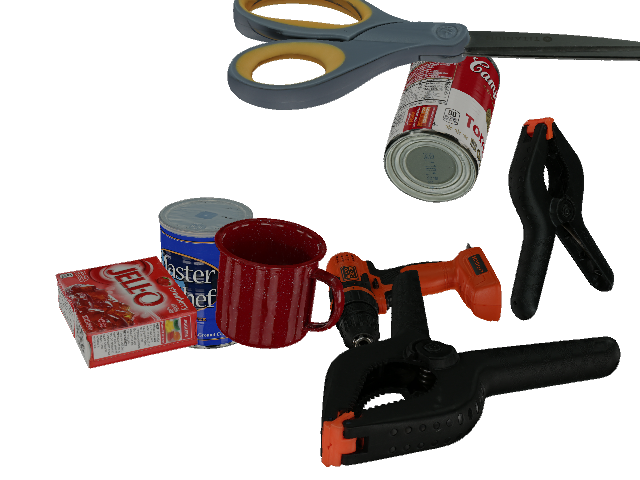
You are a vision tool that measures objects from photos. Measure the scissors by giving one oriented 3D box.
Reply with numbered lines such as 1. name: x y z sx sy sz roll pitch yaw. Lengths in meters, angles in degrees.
1. scissors: 0.045 -0.081 0.490 0.202 0.016 0.096 15 50 18

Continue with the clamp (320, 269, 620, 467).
1. clamp: 0.061 0.076 0.653 0.165 0.036 0.209 22 31 39

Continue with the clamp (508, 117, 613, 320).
1. clamp: 0.194 -0.016 0.921 0.120 0.171 0.039 -26 11 -39

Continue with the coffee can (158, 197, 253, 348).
1. coffee can: -0.126 0.035 1.188 0.103 0.140 0.103 1 23 -1

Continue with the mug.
1. mug: -0.034 0.040 0.889 0.117 0.081 0.093 16 27 19

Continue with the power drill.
1. power drill: 0.103 0.062 1.193 0.187 0.057 0.184 -4 28 -4

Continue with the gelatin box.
1. gelatin box: -0.130 0.044 0.708 0.073 0.030 0.089 -10 28 -22

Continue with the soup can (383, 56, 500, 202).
1. soup can: 0.087 -0.086 0.762 0.068 0.102 0.068 11 -40 10
